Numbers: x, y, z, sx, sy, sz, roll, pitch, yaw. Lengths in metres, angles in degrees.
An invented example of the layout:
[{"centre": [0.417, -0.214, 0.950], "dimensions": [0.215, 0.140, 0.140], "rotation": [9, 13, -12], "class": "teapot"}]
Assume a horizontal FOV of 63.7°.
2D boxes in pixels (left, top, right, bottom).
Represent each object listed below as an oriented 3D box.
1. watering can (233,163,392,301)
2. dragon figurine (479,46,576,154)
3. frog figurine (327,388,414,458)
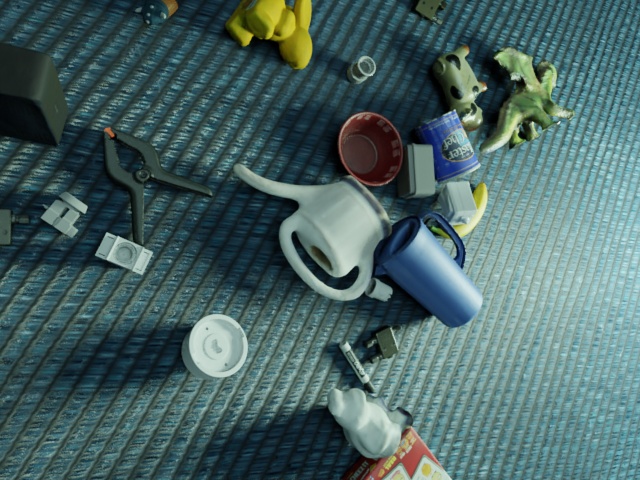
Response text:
[{"centre": [0.003, -0.051, 1.012], "dimensions": [0.227, 0.346, 0.103], "rotation": [-39, 7, -26], "class": "watering can"}, {"centre": [0.490, -0.363, 1.286], "dimensions": [0.414, 0.244, 0.120], "rotation": [-20, -6, -34], "class": "dragon figurine"}, {"centre": [0.075, 0.343, 0.965], "dimensions": [0.158, 0.122, 0.139], "rotation": [19, 15, -41], "class": "frog figurine"}]
